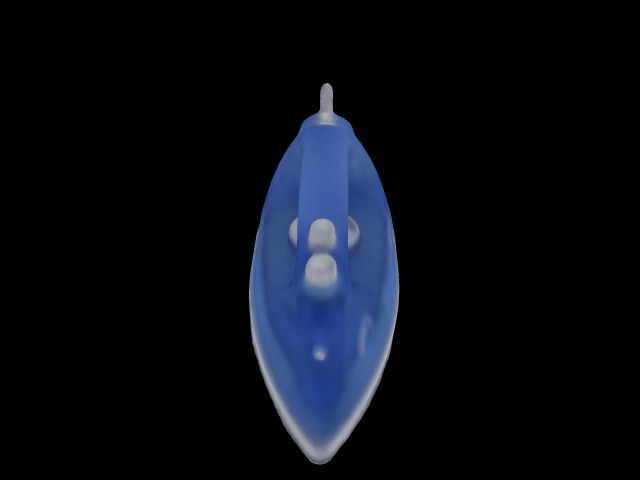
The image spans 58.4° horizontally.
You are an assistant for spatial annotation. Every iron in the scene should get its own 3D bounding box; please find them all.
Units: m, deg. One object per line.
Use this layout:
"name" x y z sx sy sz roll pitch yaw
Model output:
"iron" 0.004 0.001 0.400 0.118 0.141 0.258 0 37 0
